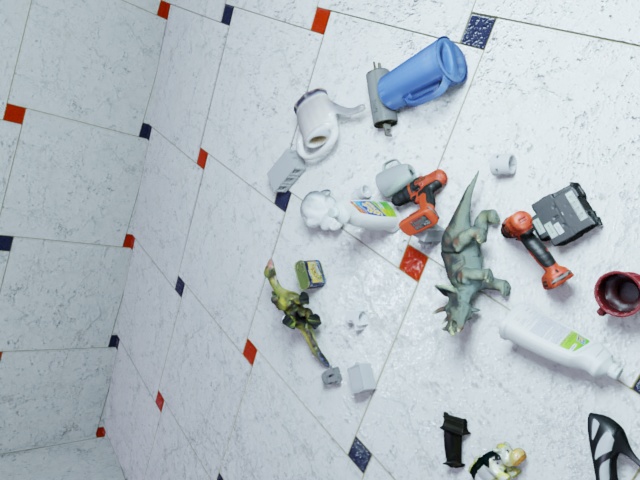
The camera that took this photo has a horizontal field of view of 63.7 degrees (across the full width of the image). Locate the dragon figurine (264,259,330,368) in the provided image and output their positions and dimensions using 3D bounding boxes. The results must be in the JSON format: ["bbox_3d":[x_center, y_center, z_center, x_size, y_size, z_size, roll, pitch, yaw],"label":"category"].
[{"bbox_3d":[-0.095,0.257,1.843,0.408,0.123,0.243,65,168,-8],"label":"dragon figurine"}]

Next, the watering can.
[{"bbox_3d":[0.018,-0.419,1.742,0.342,0.104,0.228,-36,62,43],"label":"watering can"}]

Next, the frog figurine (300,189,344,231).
[{"bbox_3d":[0.005,-0.088,1.741,0.136,0.121,0.163,-41,47,18],"label":"frog figurine"}]
